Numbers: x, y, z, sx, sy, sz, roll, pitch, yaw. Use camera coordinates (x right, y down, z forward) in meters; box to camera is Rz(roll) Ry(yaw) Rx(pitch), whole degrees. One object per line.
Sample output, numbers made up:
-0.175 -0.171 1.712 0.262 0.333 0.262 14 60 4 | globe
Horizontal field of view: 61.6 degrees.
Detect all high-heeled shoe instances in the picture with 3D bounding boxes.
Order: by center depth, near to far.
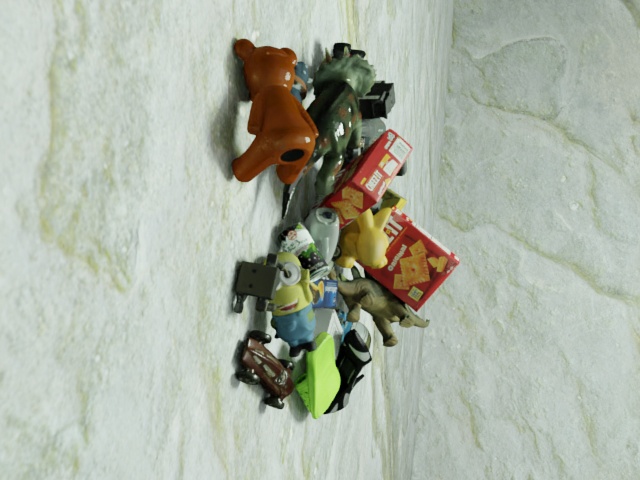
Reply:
0.043 0.308 1.245 0.145 0.086 0.248 -33 138 -20 | high-heeled shoe

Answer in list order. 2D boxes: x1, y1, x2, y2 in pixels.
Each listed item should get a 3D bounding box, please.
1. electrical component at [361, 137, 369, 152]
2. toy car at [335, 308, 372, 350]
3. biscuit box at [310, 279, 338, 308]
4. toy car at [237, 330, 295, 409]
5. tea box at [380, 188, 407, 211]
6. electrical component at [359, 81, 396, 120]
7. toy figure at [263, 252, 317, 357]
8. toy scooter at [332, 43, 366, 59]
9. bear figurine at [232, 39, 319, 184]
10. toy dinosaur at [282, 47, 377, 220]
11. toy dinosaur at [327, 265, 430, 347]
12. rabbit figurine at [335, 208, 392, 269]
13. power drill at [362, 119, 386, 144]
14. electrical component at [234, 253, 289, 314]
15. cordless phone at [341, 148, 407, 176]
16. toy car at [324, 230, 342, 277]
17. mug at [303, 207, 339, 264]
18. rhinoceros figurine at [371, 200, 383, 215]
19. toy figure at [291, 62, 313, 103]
0.078 -0.233 1.300 0.048 0.075 0.119 -26 115 -67 | electrical component
0.077 0.246 1.343 0.109 0.103 0.161 -68 156 -44 | toy car
-0.020 0.107 1.100 0.202 0.059 0.062 17 78 -70 | biscuit box
-0.088 0.231 0.948 0.201 0.053 0.089 68 35 -53 | toy car
0.157 -0.056 1.454 0.169 0.068 0.098 -59 163 12 | tea box
0.128 -0.354 1.355 0.134 0.115 0.058 -62 151 -46 | electrical component
-0.056 0.110 0.944 0.082 0.089 0.180 -21 105 -21 | toy figure
0.058 -0.362 1.205 0.184 0.075 0.135 -41 135 -70 | toy scooter
-0.081 -0.200 0.832 0.120 0.132 0.196 -5 66 -37 | bear figurine
0.016 -0.218 0.990 0.405 0.131 0.192 -70 167 -49 | toy dinosaur
0.163 0.161 1.369 0.470 0.105 0.199 37 23 -35 | toy dinosaur
0.112 0.001 1.200 0.173 0.122 0.162 -103 -153 -78 | rabbit figurine
0.125 -0.231 1.444 0.232 0.086 0.207 -49 132 -60 | power drill
-0.093 0.071 0.865 0.045 0.078 0.102 64 31 -75 | electrical component
0.105 -0.207 1.212 0.089 0.184 0.146 -35 127 -60 | cordless phone
0.025 -0.014 1.194 0.073 0.056 0.202 118 -13 -62 | toy car
-0.002 -0.003 1.037 0.110 0.081 0.107 -92 -165 -45 | mug
0.099 -0.073 1.350 0.190 0.112 0.073 -58 178 -28 | rhinoceros figurine
-0.054 -0.256 0.944 0.064 0.058 0.154 78 19 -53 | toy figure
